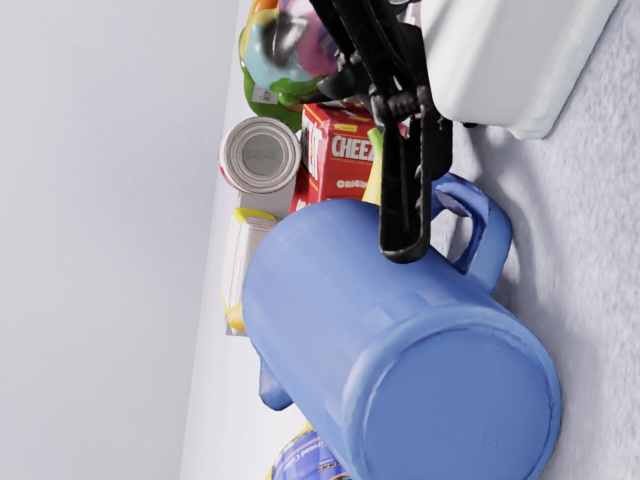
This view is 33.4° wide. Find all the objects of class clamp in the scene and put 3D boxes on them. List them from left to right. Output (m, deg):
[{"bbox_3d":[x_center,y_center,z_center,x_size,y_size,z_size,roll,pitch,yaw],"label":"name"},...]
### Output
[{"bbox_3d":[0.026,-0.135,0.735,0.171,0.039,0.120,20,-123,-67],"label":"clamp"},{"bbox_3d":[0.049,-0.068,0.598,0.209,0.036,0.164,3,-103,-73],"label":"clamp"}]

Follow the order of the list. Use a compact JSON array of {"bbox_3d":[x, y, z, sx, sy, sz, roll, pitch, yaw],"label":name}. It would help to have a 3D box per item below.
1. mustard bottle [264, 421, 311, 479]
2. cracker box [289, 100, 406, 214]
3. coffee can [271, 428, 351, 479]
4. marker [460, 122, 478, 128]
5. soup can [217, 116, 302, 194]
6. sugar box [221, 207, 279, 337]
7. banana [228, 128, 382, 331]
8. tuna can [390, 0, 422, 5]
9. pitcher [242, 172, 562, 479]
[{"bbox_3d":[0.005,0.203,0.767,0.191,0.096,0.058,-96,14,-51],"label":"mustard bottle"},{"bbox_3d":[0.010,-0.007,0.926,0.164,0.072,0.214,-120,37,-75],"label":"cracker box"},{"bbox_3d":[0.024,0.193,0.642,0.140,0.102,0.103,-99,17,-55],"label":"coffee can"},{"bbox_3d":[0.093,-0.125,0.674,0.020,0.020,0.121,117,157,-65],"label":"marker"},{"bbox_3d":[-0.054,-0.074,0.941,0.102,0.068,0.068,-160,76,-82],"label":"soup can"},{"bbox_3d":[-0.058,0.026,0.961,0.176,0.048,0.093,-142,60,-77],"label":"sugar box"},{"bbox_3d":[0.010,0.010,0.826,0.198,0.070,0.037,-51,-19,11],"label":"banana"},{"bbox_3d":[0.054,-0.182,0.623,0.086,0.033,0.086,39,137,48],"label":"tuna can"},{"bbox_3d":[0.044,0.051,0.593,0.243,0.145,0.149,-138,43,-74],"label":"pitcher"}]
